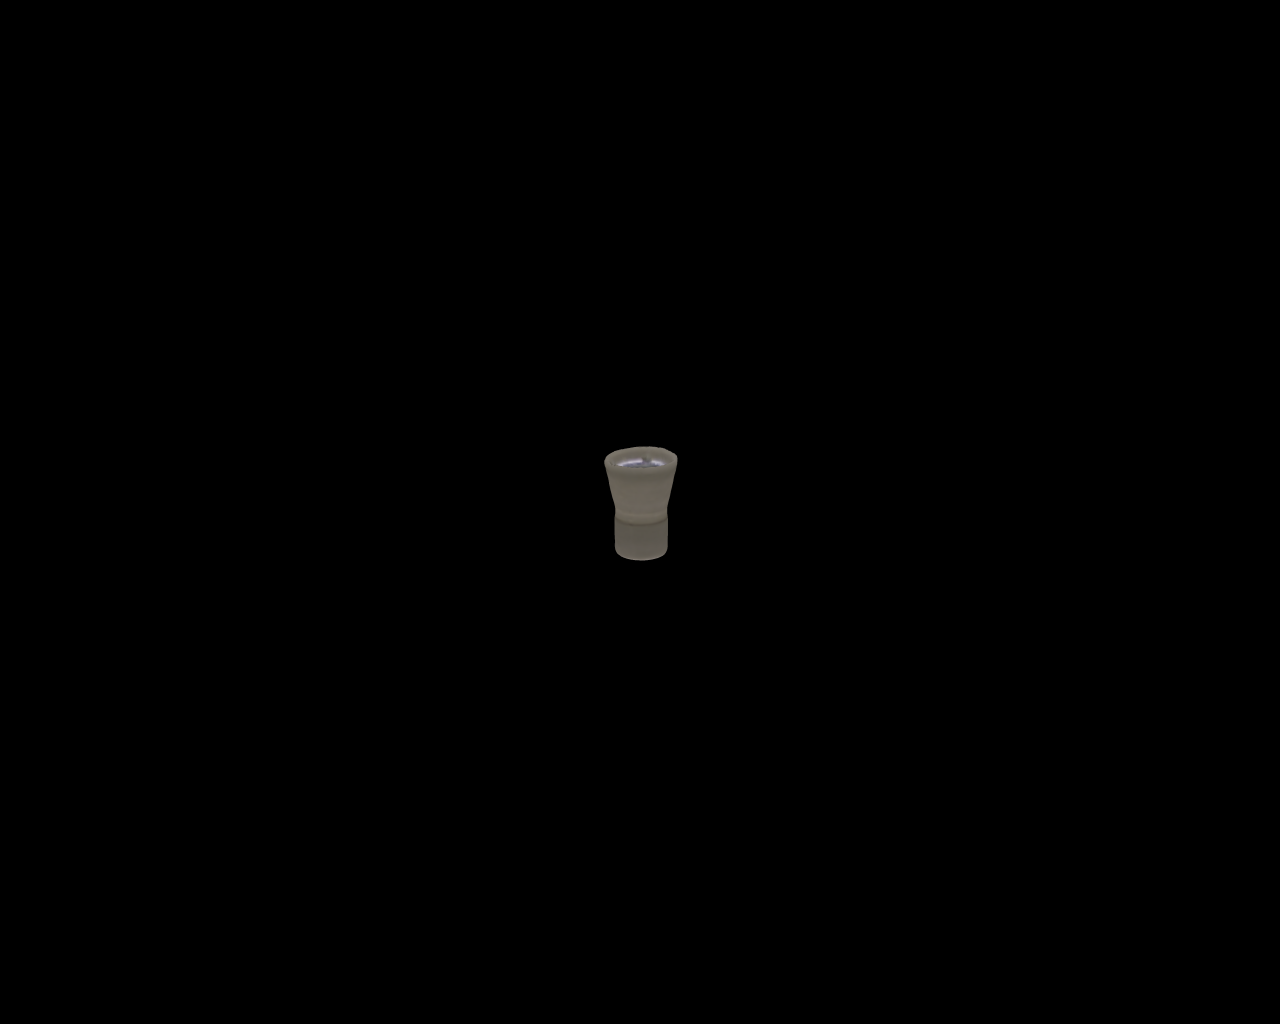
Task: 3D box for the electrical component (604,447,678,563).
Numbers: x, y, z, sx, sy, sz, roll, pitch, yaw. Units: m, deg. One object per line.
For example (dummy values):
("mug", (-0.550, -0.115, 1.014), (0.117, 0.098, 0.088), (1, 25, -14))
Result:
("electrical component", (0.001, -0.003, 0.650), (0.044, 0.065, 0.044), (0, 20, 0))
